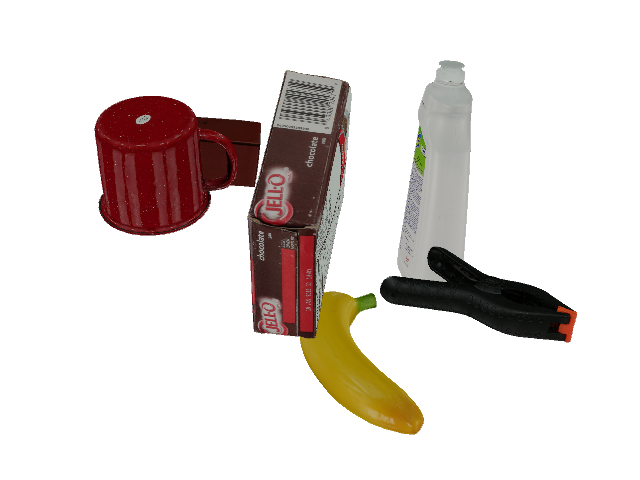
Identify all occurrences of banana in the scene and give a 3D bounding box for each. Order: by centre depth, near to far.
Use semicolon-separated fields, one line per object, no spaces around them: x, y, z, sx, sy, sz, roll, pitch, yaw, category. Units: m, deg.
0.022;0.080;0.775;0.069;0.037;0.198;-7;25;-4;banana

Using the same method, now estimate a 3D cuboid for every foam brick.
-0.101;-0.092;1.103;0.078;0.051;0.053;5;31;-2;foam brick

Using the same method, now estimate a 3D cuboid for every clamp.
0.151;0.048;0.978;0.171;0.039;0.120;17;29;15;clamp

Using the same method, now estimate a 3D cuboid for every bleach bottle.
0.133;-0.071;1.186;0.068;0.251;0.102;-1;25;-11;bleach bottle

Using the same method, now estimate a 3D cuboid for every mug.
-0.125;-0.064;0.864;0.117;0.081;0.093;-1;38;-1;mug

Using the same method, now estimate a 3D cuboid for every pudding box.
-0.011;-0.019;0.563;0.039;0.113;0.090;9;-41;5;pudding box
